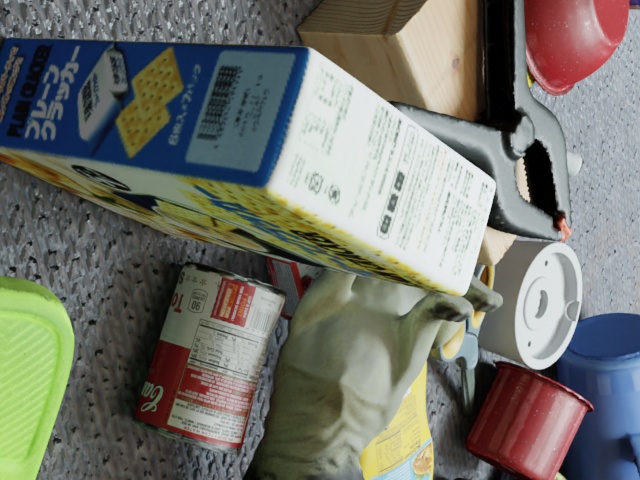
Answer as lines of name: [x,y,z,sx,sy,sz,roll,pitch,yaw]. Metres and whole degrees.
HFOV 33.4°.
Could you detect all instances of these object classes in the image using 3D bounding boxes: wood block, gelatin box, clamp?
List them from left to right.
gelatin box: [-0.005,0.001,0.727,0.073,0.030,0.089,-38,126,-37]
wood block: [0.080,-0.090,0.756,0.090,0.090,0.206,-51,132,-27]
clamp: [0.112,-0.066,0.700,0.164,0.036,0.210,-48,127,-28]

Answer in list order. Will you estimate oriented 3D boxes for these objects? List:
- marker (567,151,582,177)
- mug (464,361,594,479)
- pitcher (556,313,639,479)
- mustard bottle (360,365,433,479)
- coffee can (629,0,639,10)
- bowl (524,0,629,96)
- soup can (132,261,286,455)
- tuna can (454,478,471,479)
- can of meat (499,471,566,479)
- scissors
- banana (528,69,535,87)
marker: [0.152,-0.080,0.850,0.121,0.020,0.020,21,81,-14]
mug: [0.177,0.164,0.935,0.081,0.093,0.117,-62,173,-10]
pitcher: [0.300,0.203,1.034,0.144,0.149,0.243,-30,117,-36]
mustard bottle: [0.043,0.160,0.794,0.096,0.058,0.191,-25,117,-40]
coffee can: [0.294,-0.285,0.941,0.102,0.103,0.140,-32,121,-40]
bowl: [0.214,-0.202,0.882,0.161,0.055,0.162,5,83,-54]
soup can: [-0.065,0.071,0.645,0.068,0.069,0.102,25,79,-48]
tuna can: [0.146,0.235,0.907,0.086,0.086,0.033,46,63,-43]
can of meat: [0.195,0.257,0.990,0.102,0.058,0.084,45,62,-45]
scissors: [0.108,0.098,0.843,0.096,0.016,0.202,-41,144,-41]
banana: [0.120,-0.150,0.826,0.197,0.037,0.069,29,77,-48]
